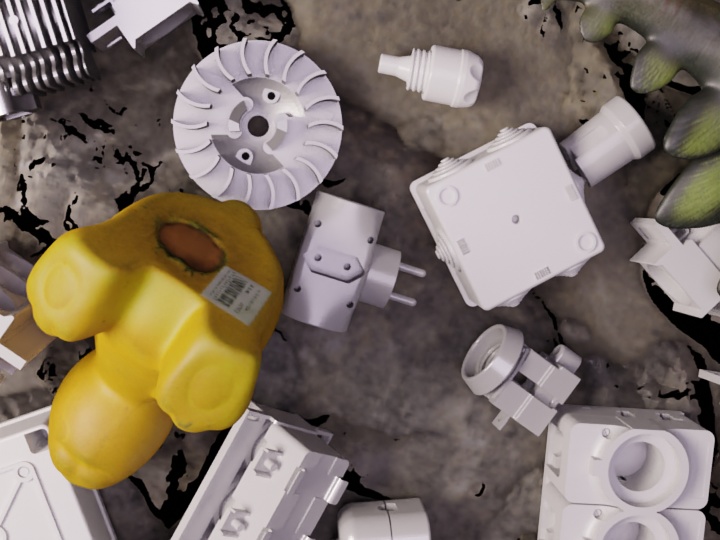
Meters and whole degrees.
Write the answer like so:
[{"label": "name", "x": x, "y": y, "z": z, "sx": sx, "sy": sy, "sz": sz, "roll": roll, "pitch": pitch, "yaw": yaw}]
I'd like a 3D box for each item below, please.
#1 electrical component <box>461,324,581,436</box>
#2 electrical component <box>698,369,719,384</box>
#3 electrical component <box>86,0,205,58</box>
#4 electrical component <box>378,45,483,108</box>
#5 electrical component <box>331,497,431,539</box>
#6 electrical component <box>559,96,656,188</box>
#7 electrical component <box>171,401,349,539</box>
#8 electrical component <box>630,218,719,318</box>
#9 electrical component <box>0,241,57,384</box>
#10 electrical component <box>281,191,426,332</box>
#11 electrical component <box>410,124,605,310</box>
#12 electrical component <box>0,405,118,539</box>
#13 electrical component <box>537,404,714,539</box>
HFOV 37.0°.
[{"label": "electrical component", "x": 0.097, "y": 0.066, "z": 0.669, "sx": 0.055, "sy": 0.048, "sz": 0.066, "roll": 36, "pitch": 92, "yaw": -15}, {"label": "electrical component", "x": 0.265, "y": 0.062, "z": 0.685, "sx": 0.081, "sy": 0.042, "sz": 0.063, "roll": 9, "pitch": 91, "yaw": -6}, {"label": "electrical component", "x": -0.129, "y": -0.165, "z": 0.627, "sx": 0.081, "sy": 0.042, "sz": 0.063, "roll": -35, "pitch": 94, "yaw": -1}, {"label": "electrical component", "x": 0.042, "y": -0.119, "z": 0.650, "sx": 0.061, "sy": 0.035, "sz": 0.035, "roll": 10, "pitch": 95, "yaw": -3}, {"label": "electrical component", "x": 0.013, "y": 0.194, "z": 0.671, "sx": 0.059, "sy": 0.053, "sz": 0.095, "roll": -3, "pitch": 96, "yaw": -5}, {"label": "electrical component", "x": 0.151, "y": -0.078, "z": 0.662, "sx": 0.046, "sy": 0.040, "sz": 0.040, "roll": -36, "pitch": 98, "yaw": 5}, {"label": "electrical component", "x": -0.063, "y": 0.150, "z": 0.648, "sx": 0.079, "sy": 0.063, "sz": 0.121, "roll": 26, "pitch": 94, "yaw": -48}, {"label": "electrical component", "x": 0.213, "y": -0.010, "z": 0.673, "sx": 0.064, "sy": 0.042, "sz": 0.081, "roll": -43, "pitch": 98, "yaw": -3}, {"label": "electrical component", "x": -0.213, "y": 0.028, "z": 0.600, "sx": 0.079, "sy": 0.121, "sz": 0.063, "roll": 36, "pitch": 94, "yaw": -7}, {"label": "electrical component", "x": 0.000, "y": 0.000, "z": 0.654, "sx": 0.079, "sy": 0.043, "sz": 0.077, "roll": 17, "pitch": 94, "yaw": -7}, {"label": "electrical component", "x": 0.090, "y": -0.032, "z": 0.656, "sx": 0.100, "sy": 0.048, "sz": 0.099, "roll": -27, "pitch": 98, "yaw": -2}, {"label": "electrical component", "x": -0.214, "y": 0.151, "z": 0.645, "sx": 0.109, "sy": 0.056, "sz": 0.108, "roll": -19, "pitch": 97, "yaw": -3}, {"label": "electrical component", "x": 0.163, "y": 0.166, "z": 0.677, "sx": 0.089, "sy": 0.061, "sz": 0.150, "roll": 4, "pitch": 96, "yaw": -5}]
